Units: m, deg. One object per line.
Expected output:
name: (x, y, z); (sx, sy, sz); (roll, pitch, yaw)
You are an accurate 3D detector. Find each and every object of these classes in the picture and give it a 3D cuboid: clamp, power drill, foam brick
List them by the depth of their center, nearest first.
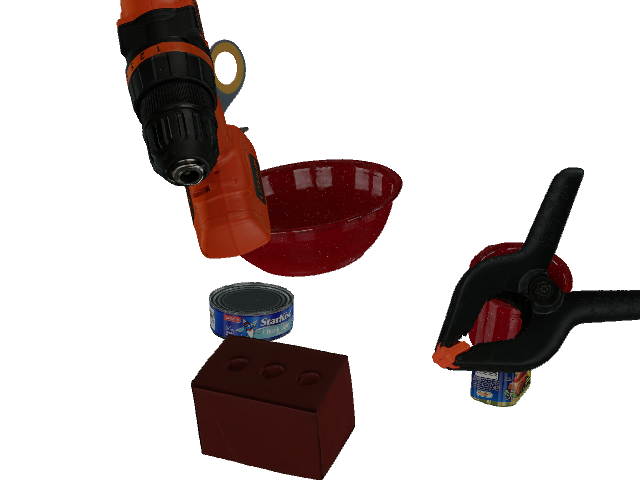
foam brick: (-0.026, 0.094, 0.605); (0.078, 0.051, 0.053); (8, 30, 20)
power drill: (-0.079, -0.069, 0.696); (0.057, 0.184, 0.187); (-13, -36, 1)
clamp: (0.155, 0.041, 0.715); (0.171, 0.120, 0.039); (-42, -15, -14)

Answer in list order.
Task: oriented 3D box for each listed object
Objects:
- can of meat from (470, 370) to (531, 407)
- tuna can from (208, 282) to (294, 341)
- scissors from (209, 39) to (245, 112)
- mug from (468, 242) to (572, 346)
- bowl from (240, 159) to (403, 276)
can of meat: (0.204, 0.130, 1.193); (0.058, 0.084, 0.102); (8, 13, 24)
tuna can: (-0.069, 0.072, 1.075); (0.086, 0.034, 0.086); (1, 18, 0)
scissors: (-0.097, -0.115, 1.077); (0.096, 0.202, 0.016); (-28, 13, -28)
mug: (0.176, 0.054, 0.994); (0.093, 0.081, 0.117); (-12, 41, -14)
bowl: (-0.011, -0.014, 0.863); (0.162, 0.055, 0.162); (-8, 22, 3)
